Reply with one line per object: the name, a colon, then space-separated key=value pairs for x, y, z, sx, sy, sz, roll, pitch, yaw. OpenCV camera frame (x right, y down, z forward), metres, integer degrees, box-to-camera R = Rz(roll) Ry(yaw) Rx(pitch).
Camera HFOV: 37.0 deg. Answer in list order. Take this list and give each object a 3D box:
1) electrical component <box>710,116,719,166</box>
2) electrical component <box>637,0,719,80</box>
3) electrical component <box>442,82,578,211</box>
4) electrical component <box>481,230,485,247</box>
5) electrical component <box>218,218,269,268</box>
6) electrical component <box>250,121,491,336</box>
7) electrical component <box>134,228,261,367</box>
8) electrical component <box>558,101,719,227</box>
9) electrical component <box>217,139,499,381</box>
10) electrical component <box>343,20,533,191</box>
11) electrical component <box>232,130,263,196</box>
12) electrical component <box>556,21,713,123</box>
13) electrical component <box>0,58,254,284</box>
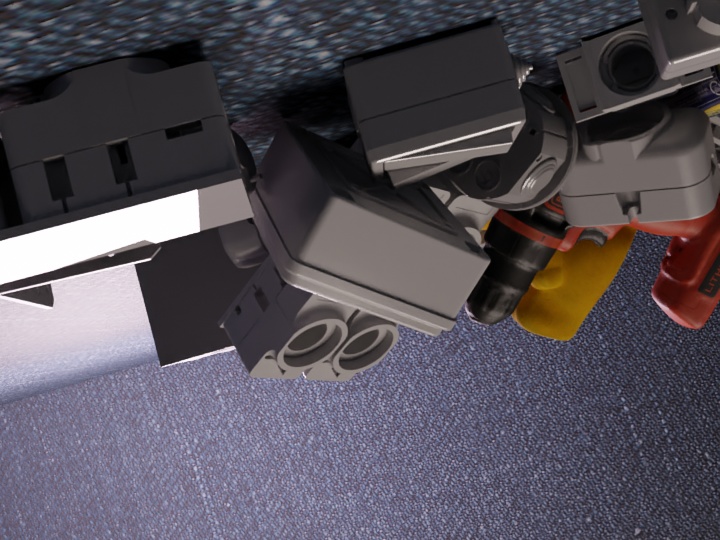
electrical component: x=0.276 y=-0.098 z=0.823 sx=0.105 sy=0.060 sz=0.186 roll=24 pitch=172 yaw=-2
electrical component: x=0.174 y=-0.129 z=0.512 sx=0.066 sy=0.047 sz=0.077 roll=-16 pitch=175 yaw=9
electrical component: x=0.088 y=-0.078 z=0.659 sx=0.080 sy=0.080 sz=0.051 roll=-18 pitch=169 yaw=31
electrical component: x=0.149 y=-0.075 z=0.971 sx=0.121 sy=0.078 sz=0.063 roll=-15 pitch=154 yaw=-9
electrical component: x=-0.068 y=-0.035 z=0.797 sx=0.059 sy=0.053 sz=0.095 roll=-17 pitch=175 yaw=13
electrical component: x=0.001 y=-0.024 z=0.605 sx=0.109 sy=0.056 sz=0.108 roll=21 pitch=-160 yaw=-28
electrical component: x=-0.084 y=0.004 z=0.892 sx=0.186 sy=0.105 sz=0.060 roll=-17 pitch=175 yaw=14
electrical component: x=0.173 y=-0.068 z=0.677 sx=0.095 sy=0.059 sz=0.053 roll=-3 pitch=-146 yaw=30
electrical component: x=0.000 y=0.000 z=0.755 sx=0.105 sy=0.060 sz=0.186 roll=9 pitch=129 yaw=-47
electrical component: x=0.045 y=-0.083 z=0.554 sx=0.096 sy=0.061 sz=0.061 roll=-16 pitch=175 yaw=0
electrical component: x=-0.095 y=-0.051 z=0.604 sx=0.078 sy=0.040 sz=0.040 roll=-18 pitch=175 yaw=25
electrical component: x=0.163 y=-0.119 z=0.638 sx=0.081 sy=0.042 sz=0.064 roll=-17 pitch=179 yaw=20
electrical component: x=-0.148 y=-0.036 z=0.480 sx=0.186 sy=0.060 sz=0.105 roll=-15 pitch=175 yaw=-4
